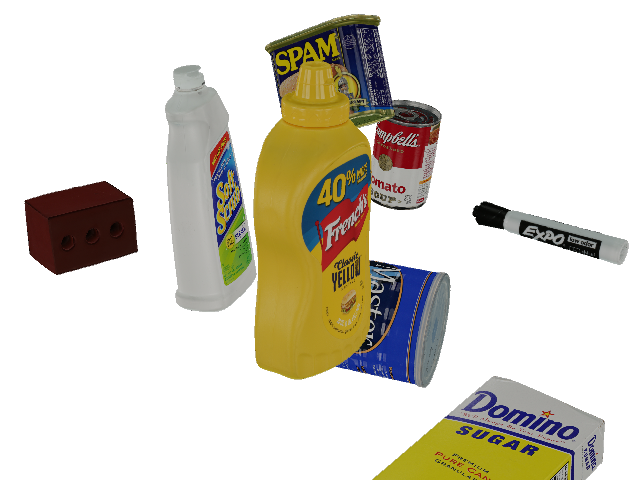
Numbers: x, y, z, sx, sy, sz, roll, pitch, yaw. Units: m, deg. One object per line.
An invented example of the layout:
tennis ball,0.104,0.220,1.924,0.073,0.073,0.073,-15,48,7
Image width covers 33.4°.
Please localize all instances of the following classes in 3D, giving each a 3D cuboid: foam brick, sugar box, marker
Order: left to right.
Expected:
foam brick,-0.202,-0.012,0.902,0.078,0.053,0.051,-18,31,-32
sugar box,0.103,0.161,0.707,0.093,0.048,0.175,21,41,38
marker,0.170,-0.007,0.800,0.121,0.020,0.020,18,10,32

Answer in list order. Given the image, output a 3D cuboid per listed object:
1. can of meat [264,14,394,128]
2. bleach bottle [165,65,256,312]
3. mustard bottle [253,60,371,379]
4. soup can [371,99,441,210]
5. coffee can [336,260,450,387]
can of meat,0.008,-0.134,0.898,0.102,0.084,0.057,-12,-1,39
bleach bottle,-0.125,-0.057,1.127,0.068,0.251,0.102,5,27,25
mustard bottle,-0.003,-0.016,0.666,0.058,0.192,0.096,15,28,32
soup can,0.089,-0.093,1.155,0.068,0.102,0.068,5,29,-3
coffee can,0.036,0.067,0.955,0.140,0.103,0.102,11,3,16
